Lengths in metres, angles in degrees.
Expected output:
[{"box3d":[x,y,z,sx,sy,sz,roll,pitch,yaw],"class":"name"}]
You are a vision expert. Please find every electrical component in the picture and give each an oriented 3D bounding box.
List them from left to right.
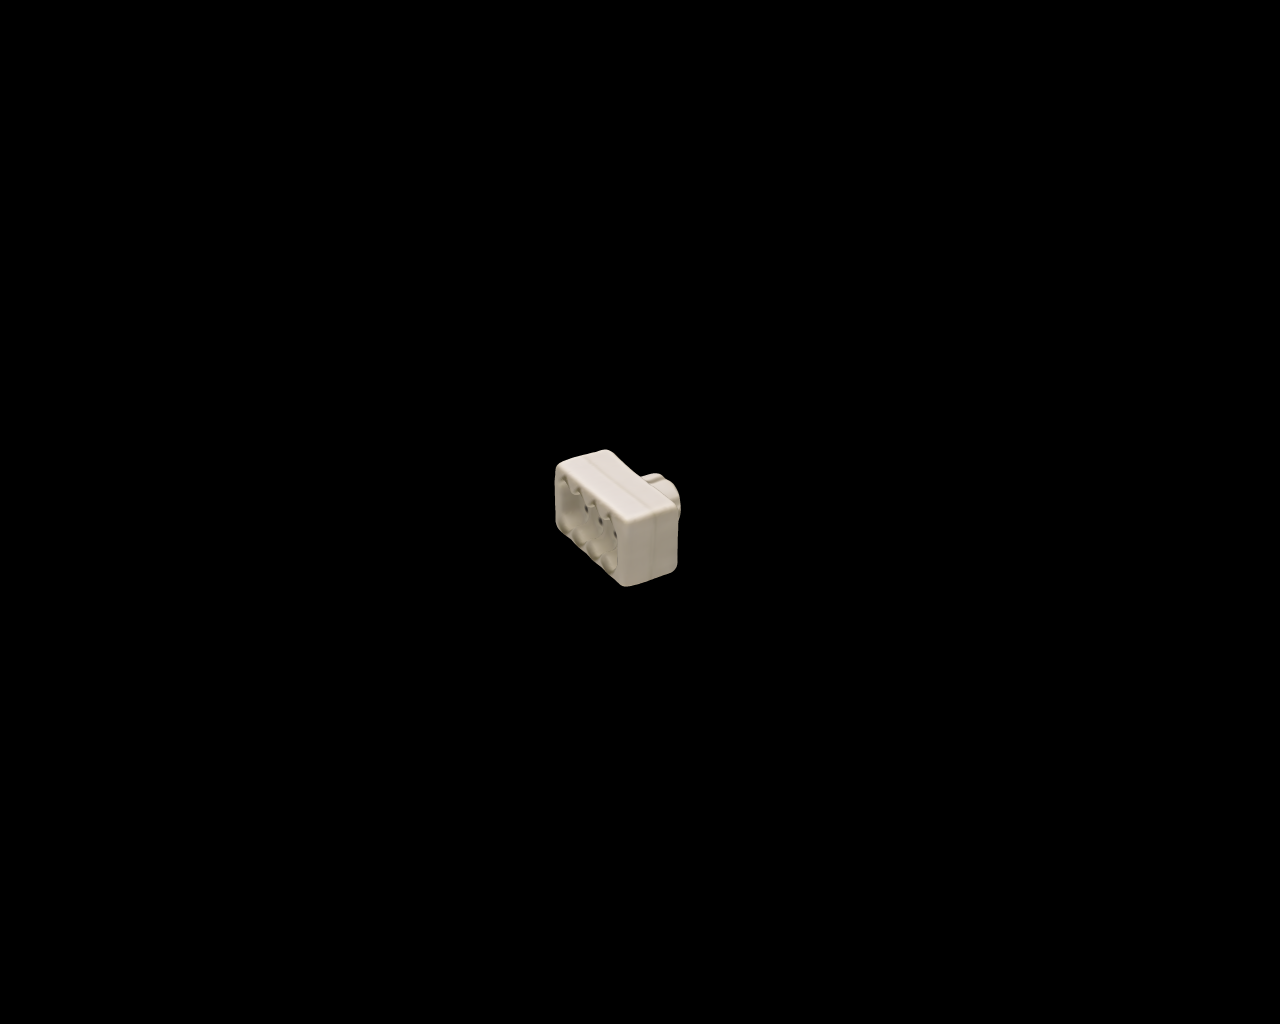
[{"box3d":[0.001,-0.003,0.650,0.076,0.047,0.083,-18,36,-27],"class":"electrical component"}]
